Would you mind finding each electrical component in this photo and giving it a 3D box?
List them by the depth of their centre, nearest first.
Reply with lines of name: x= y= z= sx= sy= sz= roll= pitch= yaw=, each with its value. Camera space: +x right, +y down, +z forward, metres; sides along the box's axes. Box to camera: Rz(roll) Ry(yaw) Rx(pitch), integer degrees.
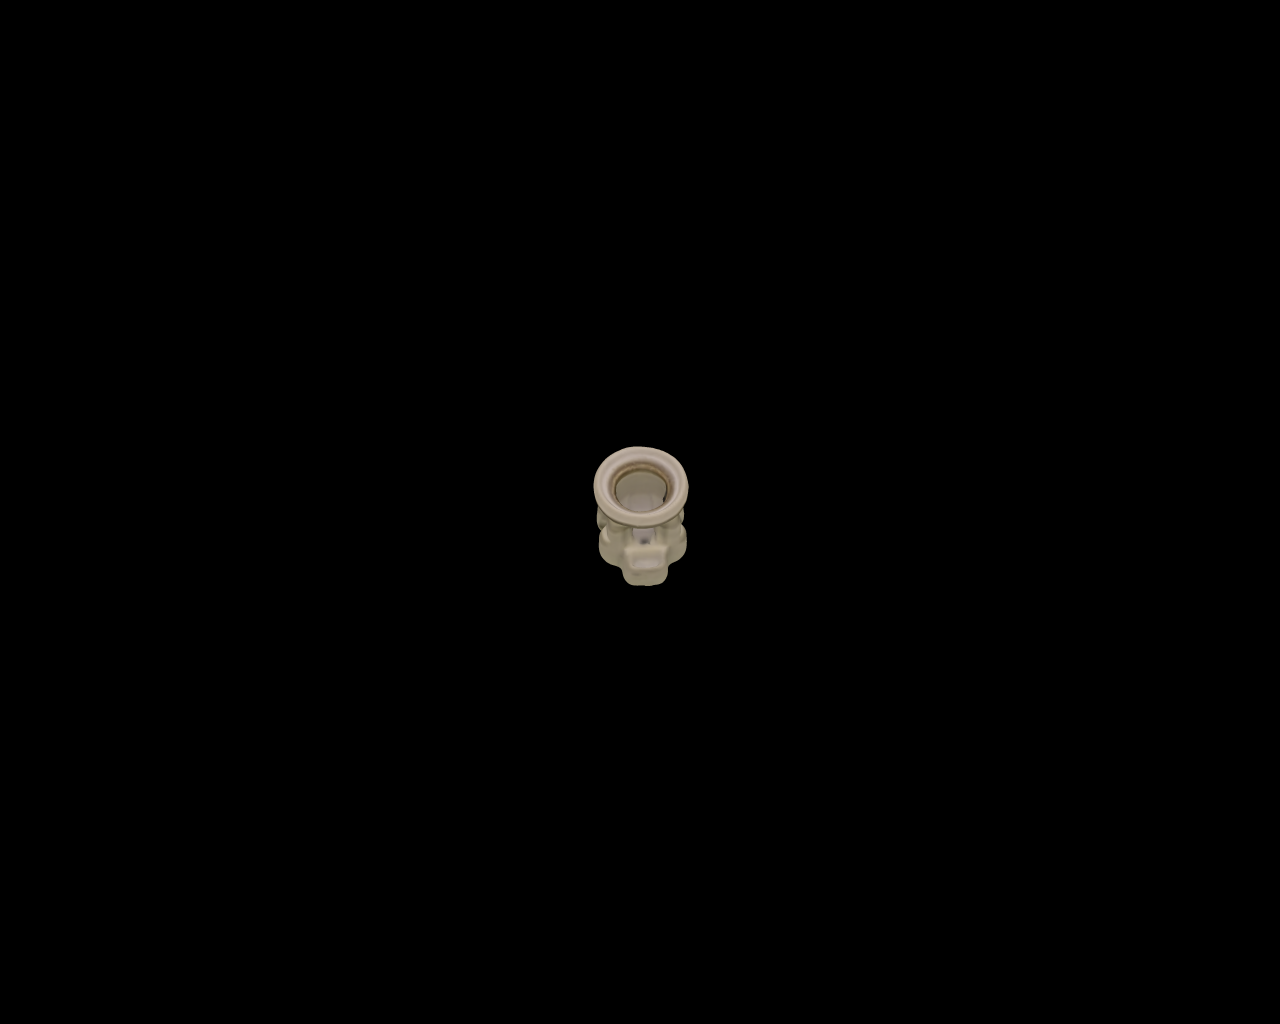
electrical component: x=0.001 y=-0.003 z=0.650 sx=0.058 sy=0.078 sz=0.056 roll=-3 pitch=-36 yaw=-2
